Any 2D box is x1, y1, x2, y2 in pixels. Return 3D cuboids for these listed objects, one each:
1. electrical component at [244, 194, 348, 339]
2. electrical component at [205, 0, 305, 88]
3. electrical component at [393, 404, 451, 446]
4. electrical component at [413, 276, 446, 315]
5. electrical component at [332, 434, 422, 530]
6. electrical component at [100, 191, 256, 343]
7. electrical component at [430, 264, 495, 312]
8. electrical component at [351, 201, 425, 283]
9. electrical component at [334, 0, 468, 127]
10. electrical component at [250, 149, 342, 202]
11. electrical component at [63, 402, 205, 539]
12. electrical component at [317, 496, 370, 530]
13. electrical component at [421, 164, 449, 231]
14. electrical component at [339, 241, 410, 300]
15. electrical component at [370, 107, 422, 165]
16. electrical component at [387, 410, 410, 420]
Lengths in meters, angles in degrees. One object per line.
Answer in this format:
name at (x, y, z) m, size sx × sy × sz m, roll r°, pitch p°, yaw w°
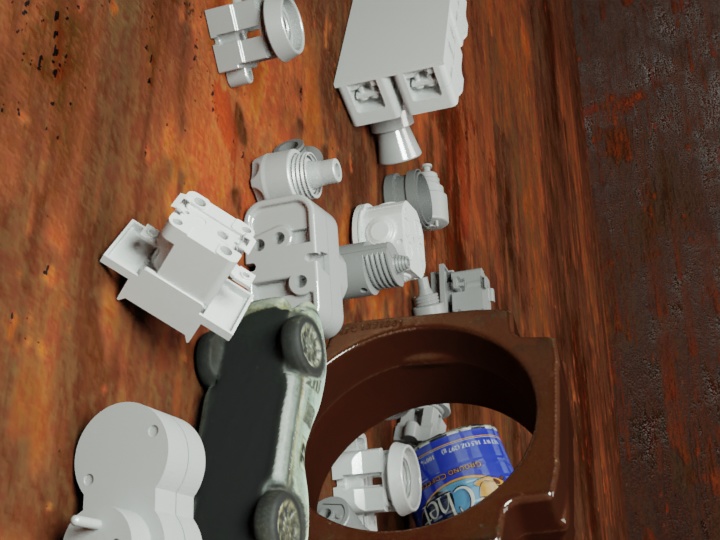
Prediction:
electrical component at (-0.045, 0.002, 0.761) m, size 0.059 × 0.054 × 0.095 m, roll 34°, pitch 50°, yaw -66°
electrical component at (-0.072, -0.167, 0.757) m, size 0.048 × 0.055 × 0.066 m, roll -37°, pitch 116°, yaw -70°
electrical component at (0.060, 0.146, 1.020) m, size 0.066 × 0.048 × 0.055 m, roll 58°, pitch 36°, yaw -49°
electrical component at (0.071, 0.038, 1.125) m, size 0.035 × 0.035 × 0.061 m, roll -17°, pitch 94°, yaw -72°
electrical component at (0.014, 0.167, 0.852) m, size 0.058 × 0.057 × 0.078 m, roll 30°, pitch 53°, yaw -67°
electrical component at (-0.092, -0.004, 0.583) m, size 0.081 × 0.063 × 0.042 m, roll 32°, pitch 31°, yaw -7°
electrical component at (0.117, 0.062, 1.203) m, size 0.078 × 0.063 × 0.121 m, roll 50°, pitch 35°, yaw -57°
electrical component at (0.026, -0.024, 0.990) m, size 0.080 × 0.051 × 0.080 m, roll -9°, pitch 90°, yaw -72°
electrical component at (0.046, -0.223, 1.061) m, size 0.186 × 0.105 × 0.060 m, roll -80°, pitch 154°, yaw -44°
electrical component at (-0.045, -0.067, 0.780) m, size 0.043 × 0.062 × 0.043 m, roll -9°, pitch 90°, yaw -71°
electrical component at (-0.112, 0.129, 0.497) m, size 0.074 × 0.052 × 0.138 m, roll 41°, pitch 43°, yaw -62°
electrical component at (-0.012, 0.196, 0.788) m, size 0.044 × 0.044 × 0.065 m, roll -80°, pitch 149°, yaw -45°
electrical component at (0.076, -0.079, 1.185) m, size 0.040 × 0.040 × 0.078 m, roll 41°, pitch 44°, yaw -63°
electrical component at (0.000, 0.000, 0.852) m, size 0.043 × 0.081 × 0.043 m, roll -9°, pitch 90°, yaw -72°
electrical component at (0.034, -0.138, 1.083) m, size 0.045 × 0.045 × 0.055 m, roll -52°, pitch 130°, yaw -66°
electrical component at (0.025, 0.091, 0.921) m, size 0.057 × 0.058 × 0.078 m, roll -71°, pitch 147°, yaw -60°
